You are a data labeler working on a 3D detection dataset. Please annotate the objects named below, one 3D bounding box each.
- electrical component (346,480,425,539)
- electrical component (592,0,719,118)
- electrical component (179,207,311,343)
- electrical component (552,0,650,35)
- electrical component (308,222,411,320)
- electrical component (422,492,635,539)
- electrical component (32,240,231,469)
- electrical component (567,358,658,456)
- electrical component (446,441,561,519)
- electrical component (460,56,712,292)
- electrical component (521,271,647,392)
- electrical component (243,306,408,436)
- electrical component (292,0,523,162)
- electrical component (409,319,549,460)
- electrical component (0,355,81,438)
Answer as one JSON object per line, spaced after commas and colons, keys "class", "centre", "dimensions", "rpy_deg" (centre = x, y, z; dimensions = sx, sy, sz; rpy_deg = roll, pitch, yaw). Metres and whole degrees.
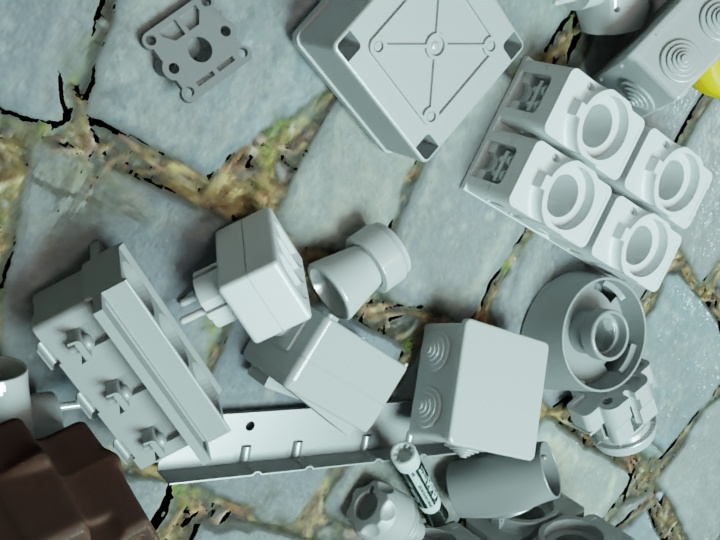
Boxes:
{"class": "electrical component", "centre": [0.023, 0.184, 0.793], "dimensions": [0.062, 0.043, 0.043], "rpy_deg": [37, 84, -39]}
{"class": "electrical component", "centre": [0.224, -0.158, 0.771], "dimensions": [0.048, 0.100, 0.099], "rpy_deg": [44, 85, -2]}
{"class": "electrical component", "centre": [-0.076, 0.010, 0.654], "dimensions": [0.077, 0.065, 0.047], "rpy_deg": [-25, 124, 7]}
{"class": "electrical component", "centre": [0.164, -0.204, 0.754], "dimensions": [0.079, 0.043, 0.077], "rpy_deg": [-21, 117, -29]}
{"class": "electrical component", "centre": [0.000, 0.000, 0.711], "dimensions": [0.055, 0.045, 0.045], "rpy_deg": [-35, 123, -20]}
{"class": "electrical component", "centre": [0.109, 0.234, 0.830], "dimensions": [0.186, 0.105, 0.060], "rpy_deg": [-14, 114, -30]}
{"class": "electrical component", "centre": [-0.133, 0.054, 0.624], "dimensions": [0.063, 0.078, 0.121], "rpy_deg": [-27, 123, 1]}
{"class": "electrical component", "centre": [0.213, 0.116, 0.892], "dimensions": [0.078, 0.058, 0.057], "rpy_deg": [-35, 120, -20]}
{"class": "electrical component", "centre": [0.115, 0.156, 0.834], "dimensions": [0.044, 0.077, 0.079], "rpy_deg": [70, 23, -5]}
{"class": "electrical component", "centre": [0.177, -0.066, 0.801], "dimensions": [0.186, 0.060, 0.105], "rpy_deg": [26, 91, -38]}
{"class": "electrical component", "centre": [0.177, 0.050, 0.855], "dimensions": [0.099, 0.064, 0.099], "rpy_deg": [-2, 94, -32]}
{"class": "electrical component", "centre": [-0.029, 0.059, 0.701], "dimensions": [0.096, 0.062, 0.061], "rpy_deg": [35, 85, -37]}
{"class": "electrical component", "centre": [0.032, -0.143, 0.675], "dimensions": [0.108, 0.056, 0.108], "rpy_deg": [-50, 127, -10]}
{"class": "electrical component", "centre": [0.086, 0.087, 0.785], "dimensions": [0.100, 0.048, 0.099], "rpy_deg": [18, 76, -37]}
{"class": "electrical component", "centre": [-0.193, 0.089, 0.608], "dimensions": [0.079, 0.044, 0.077], "rpy_deg": [-4, 108, -34]}
